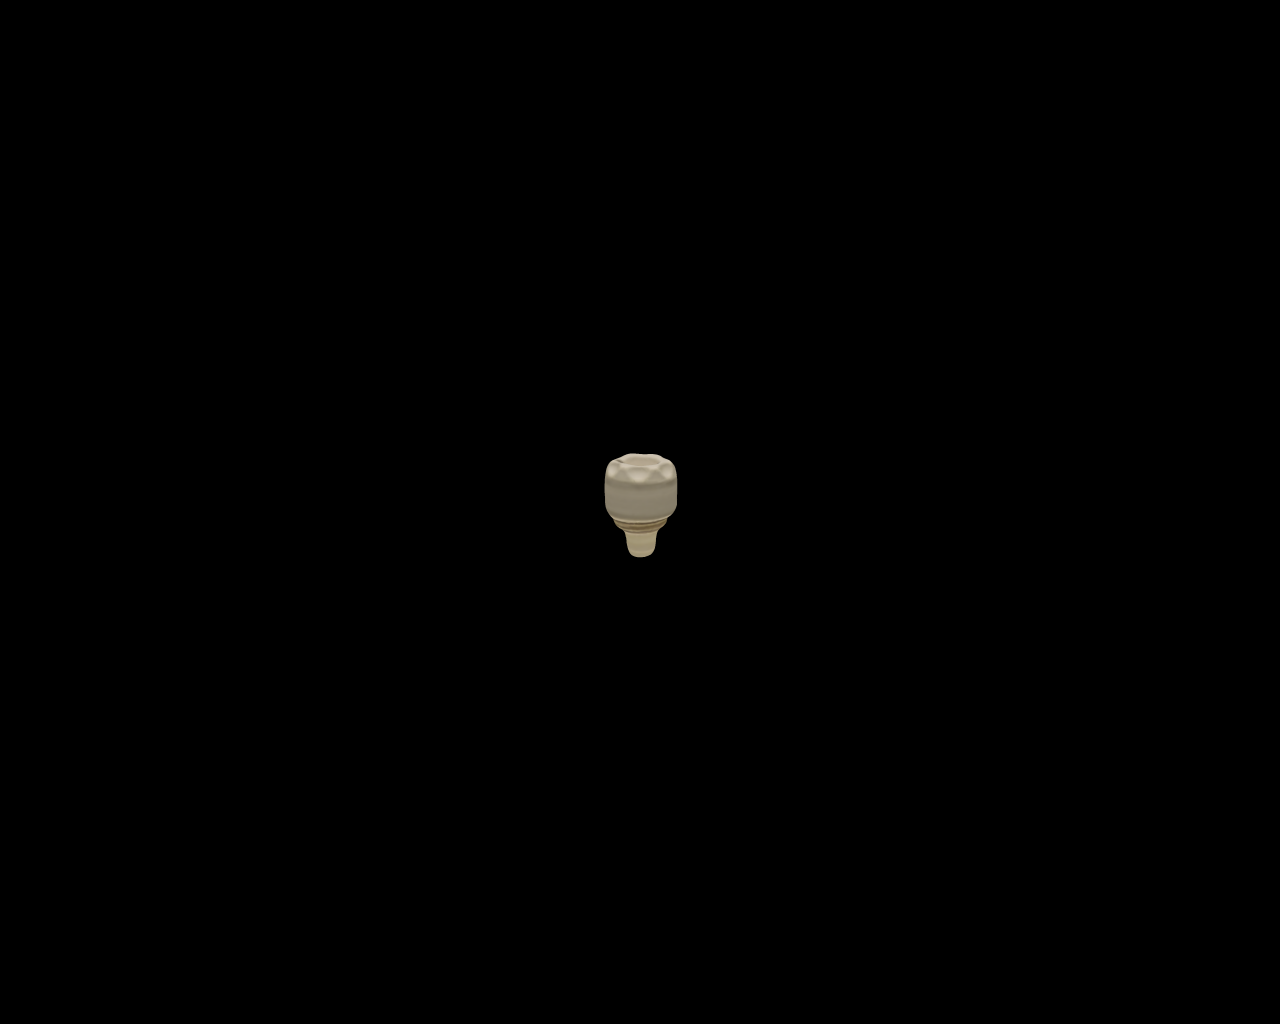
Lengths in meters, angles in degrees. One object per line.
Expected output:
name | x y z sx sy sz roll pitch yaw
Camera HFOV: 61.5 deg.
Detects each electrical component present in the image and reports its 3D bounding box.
electrical component | 0.001 -0.003 0.650 0.043 0.062 0.043 0 17 0
